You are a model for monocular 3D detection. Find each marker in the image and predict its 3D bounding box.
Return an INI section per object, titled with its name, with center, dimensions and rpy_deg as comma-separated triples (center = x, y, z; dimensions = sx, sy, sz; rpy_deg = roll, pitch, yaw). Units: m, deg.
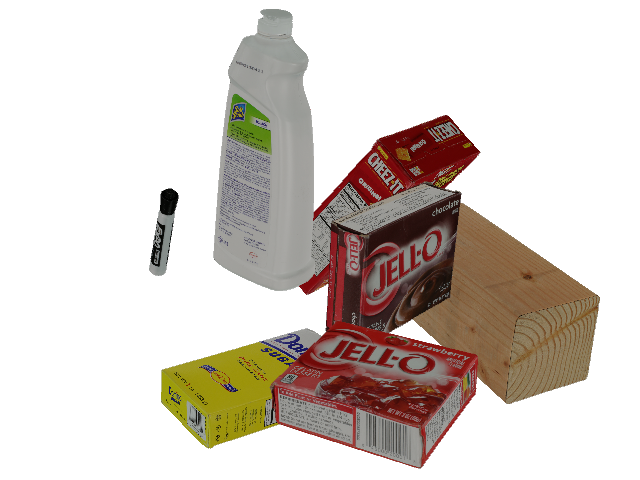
[marker]
center = -0.168, -0.009, 1.148
dimensions = 0.020, 0.020, 0.121
rpy_deg = 0, -44, -18

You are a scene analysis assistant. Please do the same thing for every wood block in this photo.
[wood block]
center = 0.151, 0.050, 0.989
dimensions = 0.090, 0.090, 0.206
rpy_deg = -12, 30, -25

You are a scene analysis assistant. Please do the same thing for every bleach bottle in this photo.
[bleach bottle]
center = -0.045, -0.085, 0.989
dimensions = 0.103, 0.251, 0.067
rpy_deg = 23, 30, 30

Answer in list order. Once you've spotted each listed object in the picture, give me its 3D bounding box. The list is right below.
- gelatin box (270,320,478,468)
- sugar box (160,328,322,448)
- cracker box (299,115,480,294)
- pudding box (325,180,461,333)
[gelatin box]
center = 0.029, 0.079, 0.570
dimensions = 0.089, 0.030, 0.073
rpy_deg = 13, 30, 27
[sugar box]
center = -0.058, 0.141, 1.050
dimensions = 0.175, 0.048, 0.093
rpy_deg = -16, 32, -32
[cracker box]
center = 0.065, -0.044, 1.251
dimensions = 0.163, 0.072, 0.214
rpy_deg = -26, -17, -52
[pudding box]
center = 0.053, 0.015, 0.775
dimensions = 0.039, 0.090, 0.113
rpy_deg = 23, 33, 34
